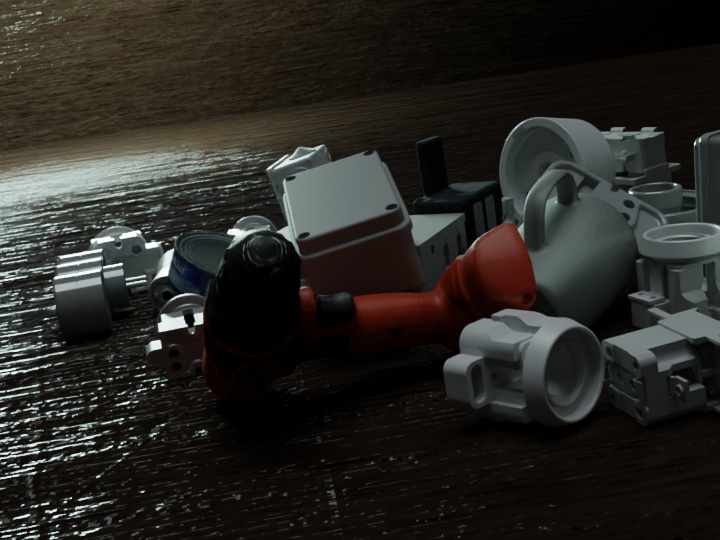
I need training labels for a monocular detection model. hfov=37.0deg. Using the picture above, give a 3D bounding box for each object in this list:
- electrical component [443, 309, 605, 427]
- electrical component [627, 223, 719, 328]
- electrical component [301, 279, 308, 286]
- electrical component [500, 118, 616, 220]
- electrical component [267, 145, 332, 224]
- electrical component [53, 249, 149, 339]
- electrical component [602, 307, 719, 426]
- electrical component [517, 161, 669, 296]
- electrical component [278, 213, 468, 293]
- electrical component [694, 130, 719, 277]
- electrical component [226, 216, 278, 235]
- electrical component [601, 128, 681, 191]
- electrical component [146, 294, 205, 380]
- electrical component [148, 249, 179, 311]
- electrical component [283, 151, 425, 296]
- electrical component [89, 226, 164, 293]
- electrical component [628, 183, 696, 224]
[{"bbox_3d":[0.093,0.053,0.577,0.078,0.058,0.057,-19,15,-38],"label":"electrical component"},{"bbox_3d":[0.215,0.002,0.710,0.078,0.057,0.058,-14,15,-21],"label":"electrical component"},{"bbox_3d":[-0.050,0.037,0.753,0.077,0.043,0.079,1,16,35],"label":"electrical component"},{"bbox_3d":[0.190,-0.091,1.010,0.060,0.108,0.108,-11,13,-35],"label":"electrical component"},{"bbox_3d":[-0.049,-0.077,1.106,0.048,0.099,0.099,-19,11,13],"label":"electrical component"},{"bbox_3d":[-0.218,0.015,0.921,0.074,0.052,0.138,-11,14,-10],"label":"electrical component"},{"bbox_3d":[0.165,0.052,0.570,0.064,0.042,0.081,-13,14,-12],"label":"electrical component"},{"bbox_3d":[0.166,-0.027,0.783,0.095,0.059,0.053,32,48,14],"label":"electrical component"},{"bbox_3d":[0.000,0.000,0.830,0.150,0.061,0.089,-1,17,28],"label":"electrical component"},{"bbox_3d":[0.298,-0.052,0.774,0.109,0.108,0.056,-17,18,-30],"label":"electrical component"},{"bbox_3d":[-0.103,-0.024,1.029,0.066,0.048,0.055,-7,21,5],"label":"electrical component"},{"bbox_3d":[0.268,-0.118,1.155,0.079,0.063,0.121,-19,18,-36],"label":"electrical component"},{"bbox_3d":[-0.118,0.045,0.757,0.066,0.048,0.055,-11,21,-10],"label":"electrical component"},{"bbox_3d":[-0.160,0.012,0.929,0.044,0.044,0.065,-7,18,4],"label":"electrical component"},{"bbox_3d":[-0.007,-0.029,0.734,0.078,0.057,0.113,-18,29,0],"label":"electrical component"},{"bbox_3d":[-0.227,-0.010,1.020,0.078,0.058,0.057,-12,17,-14],"label":"electrical component"},{"bbox_3d":[0.234,-0.035,0.845,0.108,0.060,0.108,-8,14,2],"label":"electrical component"}]
